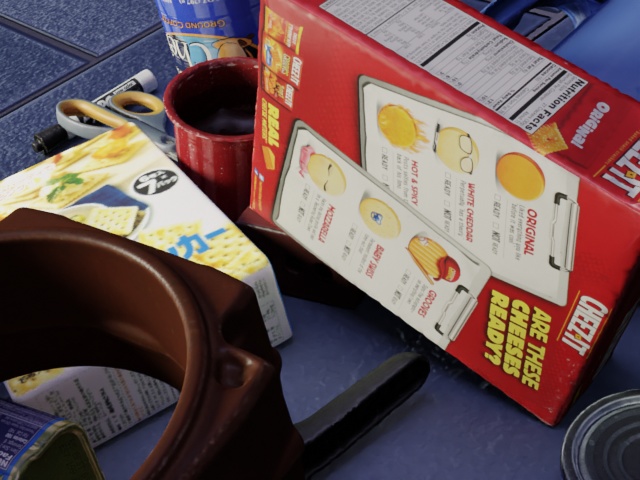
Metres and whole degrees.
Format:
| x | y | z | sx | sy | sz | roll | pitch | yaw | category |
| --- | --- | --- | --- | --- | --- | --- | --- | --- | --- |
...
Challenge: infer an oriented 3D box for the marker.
| x | y | z | sx | sy | sz | roll | pitch | yaw | category |
| --- | --- | --- | --- | --- | --- | --- | --- | --- | --- |
| -0.187 | -0.106 | 0.884 | 0.121 | 0.020 | 0.020 | -37 | 43 | -27 | marker |

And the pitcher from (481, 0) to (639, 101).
| x | y | z | sx | sy | sz | roll | pitch | yaw | category |
| --- | --- | --- | --- | --- | --- | --- | --- | --- | --- |
| 0.185 | -0.091 | 0.646 | 0.145 | 0.149 | 0.242 | 14 | 42 | 32 | pitcher |

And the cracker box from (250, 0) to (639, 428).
| x | y | z | sx | sy | sz | roll | pitch | yaw | category |
| --- | --- | --- | --- | --- | --- | --- | --- | --- | --- |
| 0.066 | -0.030 | 0.536 | 0.214 | 0.164 | 0.072 | 35 | 55 | 21 | cracker box |

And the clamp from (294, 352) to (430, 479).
| x | y | z | sx | sy | sz | roll | pitch | yaw | category |
| --- | --- | --- | --- | --- | --- | --- | --- | --- | --- |
| -0.012 | 0.112 | 0.530 | 0.171 | 0.039 | 0.120 | -7 | 37 | 10 | clamp |

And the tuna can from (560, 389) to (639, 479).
| x | y | z | sx | sy | sz | roll | pitch | yaw | category |
| --- | --- | --- | --- | --- | --- | --- | --- | --- | --- |
| 0.153 | 0.109 | 0.485 | 0.086 | 0.034 | 0.086 | -9 | 37 | 7 | tuna can |

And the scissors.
| x | y | z | sx | sy | sz | roll | pitch | yaw | category |
| --- | --- | --- | --- | --- | --- | --- | --- | --- | --- |
| -0.111 | -0.079 | 0.826 | 0.202 | 0.016 | 0.096 | 20 | 32 | 21 | scissors |

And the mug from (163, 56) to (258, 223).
| x | y | z | sx | sy | sz | roll | pitch | yaw | category |
| --- | --- | --- | --- | --- | --- | --- | --- | --- | --- |
| -0.055 | -0.074 | 0.735 | 0.093 | 0.081 | 0.117 | 6 | 44 | 5 | mug |

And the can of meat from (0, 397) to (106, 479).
| x | y | z | sx | sy | sz | roll | pitch | yaw | category |
| --- | --- | --- | --- | --- | --- | --- | --- | --- | --- |
| -0.151 | 0.121 | 0.515 | 0.084 | 0.102 | 0.057 | 12 | 43 | 27 | can of meat |

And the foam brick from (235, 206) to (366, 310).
| x | y | z | sx | sy | sz | roll | pitch | yaw | category |
| --- | --- | --- | --- | --- | --- | --- | --- | --- | --- |
| -0.004 | 0.001 | 0.660 | 0.078 | 0.053 | 0.051 | 11 | 44 | 30 | foam brick |

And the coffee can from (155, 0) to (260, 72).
| x | y | z | sx | sy | sz | roll | pitch | yaw | category |
| --- | --- | --- | --- | --- | --- | --- | --- | --- | --- |
| -0.064 | -0.157 | 0.809 | 0.103 | 0.140 | 0.103 | -9 | 37 | 7 | coffee can |
